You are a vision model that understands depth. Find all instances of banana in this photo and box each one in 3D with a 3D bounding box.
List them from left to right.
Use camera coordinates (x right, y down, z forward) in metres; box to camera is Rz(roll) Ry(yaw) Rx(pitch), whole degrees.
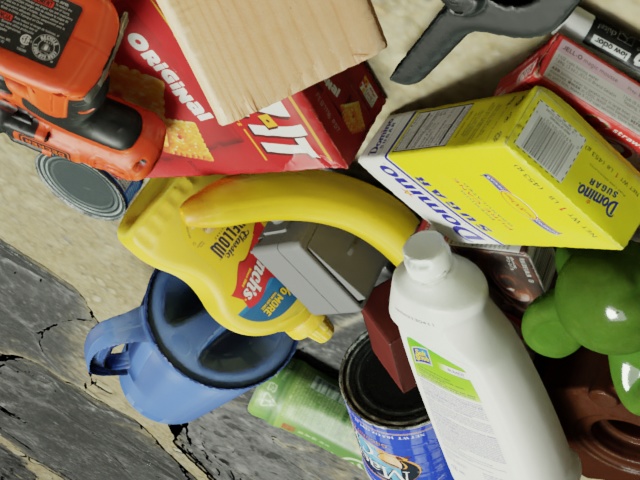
[{"bbox_3d":[0.003,-0.015,0.739,0.197,0.069,0.037,19,163,-20],"label":"banana"}]

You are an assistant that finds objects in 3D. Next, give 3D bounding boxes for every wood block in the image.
[{"bbox_3d":[-0.053,-0.170,0.481,0.091,0.090,0.206,-25,123,1],"label":"wood block"}]

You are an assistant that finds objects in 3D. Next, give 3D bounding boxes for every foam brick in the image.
[{"bbox_3d":[0.069,0.070,0.832,0.051,0.053,0.078,54,170,38],"label":"foam brick"}]

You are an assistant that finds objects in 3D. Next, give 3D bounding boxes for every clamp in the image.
[{"bbox_3d":[0.066,-0.141,0.545,0.120,0.039,0.172,41,149,-28],"label":"clamp"}]

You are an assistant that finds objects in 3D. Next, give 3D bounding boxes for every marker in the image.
[{"bbox_3d":[0.177,-0.086,0.554,0.121,0.020,0.020,29,150,-1],"label":"marker"}]

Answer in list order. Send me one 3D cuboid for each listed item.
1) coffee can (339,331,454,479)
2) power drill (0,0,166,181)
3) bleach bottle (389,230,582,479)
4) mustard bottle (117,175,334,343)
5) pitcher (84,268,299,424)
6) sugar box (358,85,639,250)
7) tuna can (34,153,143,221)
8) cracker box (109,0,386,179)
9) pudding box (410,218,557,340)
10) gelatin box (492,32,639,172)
[{"bbox_3d":[0.077,0.149,0.915,0.103,0.102,0.140,15,147,22],"label":"coffee can"},{"bbox_3d":[-0.175,-0.100,0.593,0.184,0.057,0.188,20,170,-4],"label":"power drill"},{"bbox_3d":[0.112,0.094,0.752,0.103,0.068,0.250,16,144,38],"label":"bleach bottle"},{"bbox_3d":[-0.058,0.019,0.831,0.191,0.096,0.058,43,159,-24],"label":"mustard bottle"},{"bbox_3d":[-0.123,0.096,0.966,0.149,0.145,0.243,34,153,-5],"label":"pitcher"},{"bbox_3d":[0.100,-0.037,0.619,0.093,0.048,0.176,39,165,-18],"label":"sugar box"},{"bbox_3d":[-0.192,-0.056,0.890,0.086,0.033,0.086,21,149,13],"label":"tuna can"},{"bbox_3d":[-0.091,-0.115,0.677,0.214,0.072,0.164,0,141,38],"label":"cracker box"},{"bbox_3d":[0.125,0.026,0.750,0.090,0.039,0.113,6,143,35],"label":"pudding box"},{"bbox_3d":[0.144,-0.068,0.578,0.089,0.030,0.073,30,169,-5],"label":"gelatin box"}]
